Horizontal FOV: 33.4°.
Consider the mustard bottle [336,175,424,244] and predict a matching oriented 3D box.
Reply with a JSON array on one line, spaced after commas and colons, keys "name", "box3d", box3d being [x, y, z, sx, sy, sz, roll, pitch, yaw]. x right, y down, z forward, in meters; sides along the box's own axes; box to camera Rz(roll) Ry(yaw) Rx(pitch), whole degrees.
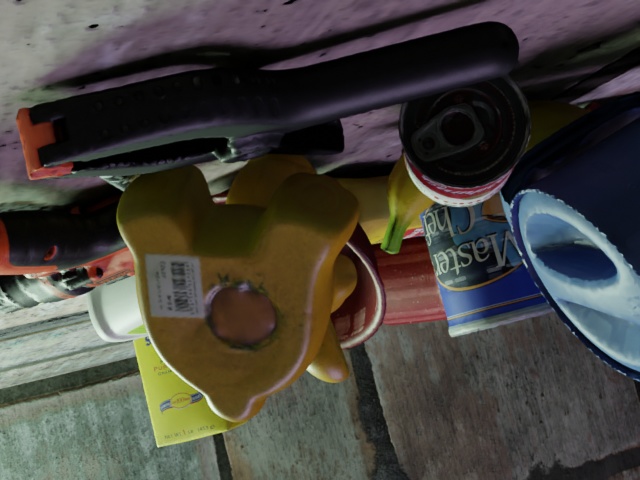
[{"name": "mustard bottle", "box3d": [0.065, -0.027, 0.863, 0.191, 0.058, 0.096, -10, 172, -40]}]

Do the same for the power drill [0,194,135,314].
[{"name": "power drill", "box3d": [-0.191, 0.011, 0.635, 0.185, 0.057, 0.187, -23, 173, 30]}]

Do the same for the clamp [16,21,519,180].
[{"name": "clamp", "box3d": [-0.035, -0.055, 0.494, 0.209, 0.036, 0.165, -12, 175, -24]}]

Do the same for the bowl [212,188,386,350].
[{"name": "bowl", "box3d": [-0.022, 0.009, 0.762, 0.162, 0.162, 0.055, -20, -147, 42]}]

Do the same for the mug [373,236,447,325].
[{"name": "mug", "box3d": [0.096, 0.029, 1.000, 0.082, 0.093, 0.117, -10, -150, 30]}]

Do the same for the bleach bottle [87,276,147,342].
[{"name": "bleach bottle", "box3d": [-0.105, 0.027, 0.943, 0.102, 0.068, 0.251, -9, 169, -41]}]

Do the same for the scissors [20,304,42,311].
[{"name": "scissors", "box3d": [-0.235, 0.042, 0.976, 0.202, 0.016, 0.096, -15, 175, 9]}]

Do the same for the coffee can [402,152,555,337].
[{"name": "coffee can", "box3d": [0.126, -0.010, 0.774, 0.103, 0.140, 0.103, -14, 174, -2]}]

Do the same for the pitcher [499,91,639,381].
[{"name": "pitcher", "box3d": [0.237, -0.042, 0.636, 0.242, 0.149, 0.145, -35, 178, -12]}]

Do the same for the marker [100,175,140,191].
[{"name": "marker", "box3d": [-0.106, -0.038, 0.556, 0.020, 0.020, 0.121, -15, 173, 3]}]

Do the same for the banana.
[{"name": "banana", "box3d": [0.118, -0.058, 0.703, 0.197, 0.069, 0.037, -22, -142, -19]}]

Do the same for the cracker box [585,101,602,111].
[{"name": "cracker box", "box3d": [0.234, -0.014, 0.875, 0.164, 0.072, 0.214, 17, 156, -13]}]

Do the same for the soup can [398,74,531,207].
[{"name": "soup can", "box3d": [0.079, -0.056, 0.598, 0.068, 0.068, 0.102, -15, 174, 5]}]

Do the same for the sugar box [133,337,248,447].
[{"name": "sugar box", "box3d": [-0.140, 0.114, 1.087, 0.093, 0.176, 0.048, -18, 174, 26]}]
